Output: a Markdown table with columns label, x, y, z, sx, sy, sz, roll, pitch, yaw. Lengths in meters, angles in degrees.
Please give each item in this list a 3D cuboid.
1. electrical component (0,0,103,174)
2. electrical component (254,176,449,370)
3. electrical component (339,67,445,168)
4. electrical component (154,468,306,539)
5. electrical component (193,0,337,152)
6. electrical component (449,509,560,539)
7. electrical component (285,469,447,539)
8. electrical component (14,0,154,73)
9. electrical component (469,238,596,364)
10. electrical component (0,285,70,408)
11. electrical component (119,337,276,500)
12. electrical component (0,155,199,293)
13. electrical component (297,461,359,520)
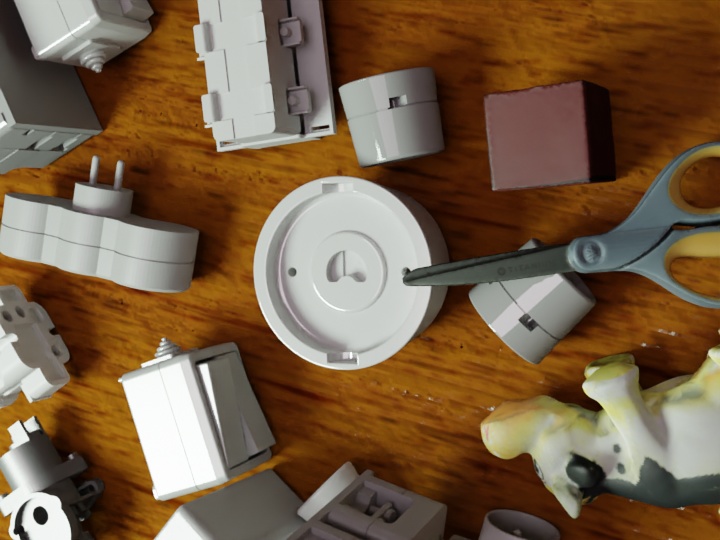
| label | x | y | z | sx | sy | sz | roll | pitch | yaw |
| --- | --- | --- | --- | --- | --- | --- | --- | --- | --- |
| electrical component | -0.245 | -0.143 | 0.697 | 0.062 | 0.089 | 0.150 | -28 | 83 | 21 |
| electrical component | 0.000 | 0.000 | 0.624 | 0.108 | 0.060 | 0.108 | 2 | 94 | 22 |
| electrical component | 0.020 | -0.086 | 0.614 | 0.055 | 0.055 | 0.047 | -10 | 93 | 22 |
| electrical component | -0.090 | 0.184 | 0.648 | 0.056 | 0.109 | 0.108 | 43 | 108 | 17 |
| electrical component | -0.063 | -0.136 | 0.638 | 0.079 | 0.063 | 0.121 | -6 | 92 | 22 |
| electrical component | 0.068 | 0.176 | 0.618 | 0.079 | 0.043 | 0.077 | 15 | 99 | 21 |
| electrical component | -0.005 | 0.220 | 0.582 | 0.060 | 0.105 | 0.186 | 17 | 114 | 26 |
| electrical component | -0.176 | -0.173 | 0.682 | 0.061 | 0.062 | 0.096 | -26 | 84 | 22 |
| electrical component | 0.096 | 0.016 | 0.590 | 0.047 | 0.055 | 0.055 | -45 | 77 | 15 |
| electrical component | -0.241 | 0.059 | 0.728 | 0.057 | 0.058 | 0.078 | -35 | 81 | 18 |
| electrical component | -0.100 | 0.085 | 0.670 | 0.061 | 0.062 | 0.096 | -19 | 86 | 22 |
| electrical component | -0.167 | -0.036 | 0.693 | 0.138 | 0.052 | 0.073 | 13 | 98 | 20 |
| electrical component | 0.000 | 0.153 | 0.646 | 0.065 | 0.044 | 0.044 | 45 | 108 | 8 |
